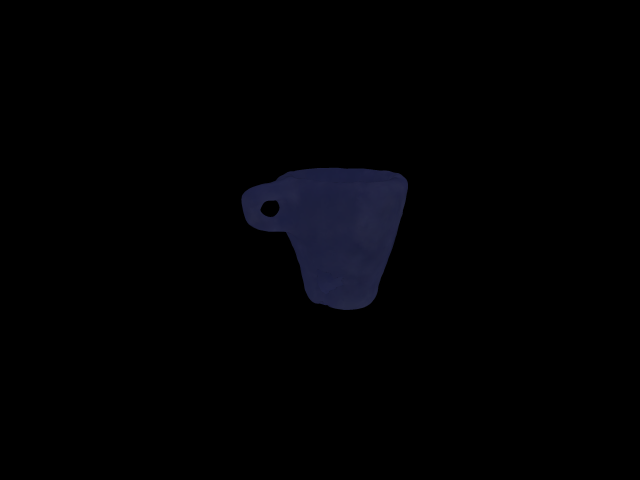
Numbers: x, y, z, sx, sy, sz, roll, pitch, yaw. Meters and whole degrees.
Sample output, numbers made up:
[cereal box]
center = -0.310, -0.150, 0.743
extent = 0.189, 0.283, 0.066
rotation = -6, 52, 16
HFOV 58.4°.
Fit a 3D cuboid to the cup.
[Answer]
[cup]
center = 0.004, 0.001, 0.400
extent = 0.118, 0.095, 0.091
rotation = -7, 15, -26
